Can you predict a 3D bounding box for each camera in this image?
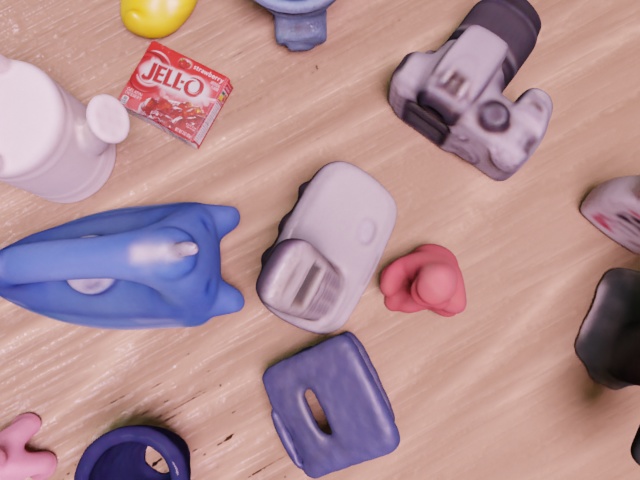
[{"bbox_3d":[0.153,-0.148,0.515,0.143,0.101,0.137,36,86,6],"label":"camera"}]

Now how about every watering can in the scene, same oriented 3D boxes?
[{"bbox_3d":[-0.249,-0.100,0.479,0.173,0.194,0.101,-20,82,0],"label":"watering can"}]

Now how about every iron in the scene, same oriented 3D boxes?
[{"bbox_3d":[-0.201,0.022,0.489,0.258,0.141,0.119,-5,83,2],"label":"iron"}]

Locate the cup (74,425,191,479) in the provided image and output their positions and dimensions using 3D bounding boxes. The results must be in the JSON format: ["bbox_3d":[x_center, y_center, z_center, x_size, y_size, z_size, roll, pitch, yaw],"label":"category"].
[{"bbox_3d":[-0.137,0.207,0.487,0.092,0.095,0.117,-41,83,-3],"label":"cup"}]

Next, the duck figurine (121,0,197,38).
[{"bbox_3d":[-0.163,-0.255,0.549,0.077,0.086,0.105,20,84,5],"label":"duck figurine"}]

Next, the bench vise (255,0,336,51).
[{"bbox_3d":[-0.035,-0.295,0.481,0.121,0.220,0.207,-19,82,0],"label":"bench vise"}]

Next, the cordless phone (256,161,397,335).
[{"bbox_3d":[0.004,0.002,0.461,0.094,0.185,0.148,24,85,5],"label":"cordless phone"}]

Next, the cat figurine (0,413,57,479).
[{"bbox_3d":[-0.310,0.210,0.482,0.128,0.118,0.067,-32,83,-2],"label":"cat figurine"}]

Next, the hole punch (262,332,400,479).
[{"bbox_3d":[0.008,0.144,0.491,0.101,0.091,0.108,-27,83,-1],"label":"hole punch"}]

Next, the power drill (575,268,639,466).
[{"bbox_3d":[0.280,0.063,0.430,0.075,0.208,0.230,23,85,5],"label":"power drill"}]

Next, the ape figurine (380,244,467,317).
[{"bbox_3d":[0.095,0.038,0.499,0.078,0.092,0.076,38,86,6],"label":"ape figurine"}]

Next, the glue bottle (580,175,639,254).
[{"bbox_3d":[0.277,-0.028,0.459,0.078,0.173,0.037,34,86,6],"label":"glue bottle"}]
